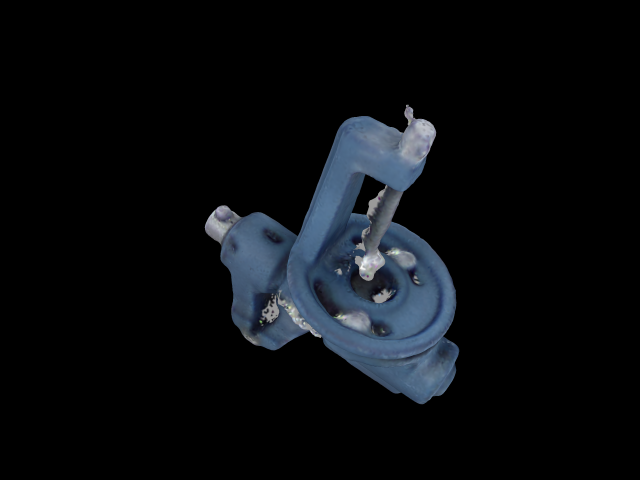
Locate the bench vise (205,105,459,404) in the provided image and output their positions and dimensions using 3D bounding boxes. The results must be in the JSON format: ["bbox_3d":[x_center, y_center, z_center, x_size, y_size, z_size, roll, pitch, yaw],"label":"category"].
[{"bbox_3d":[0.001,0.009,0.391,0.207,0.220,0.121,9,41,10],"label":"bench vise"}]
